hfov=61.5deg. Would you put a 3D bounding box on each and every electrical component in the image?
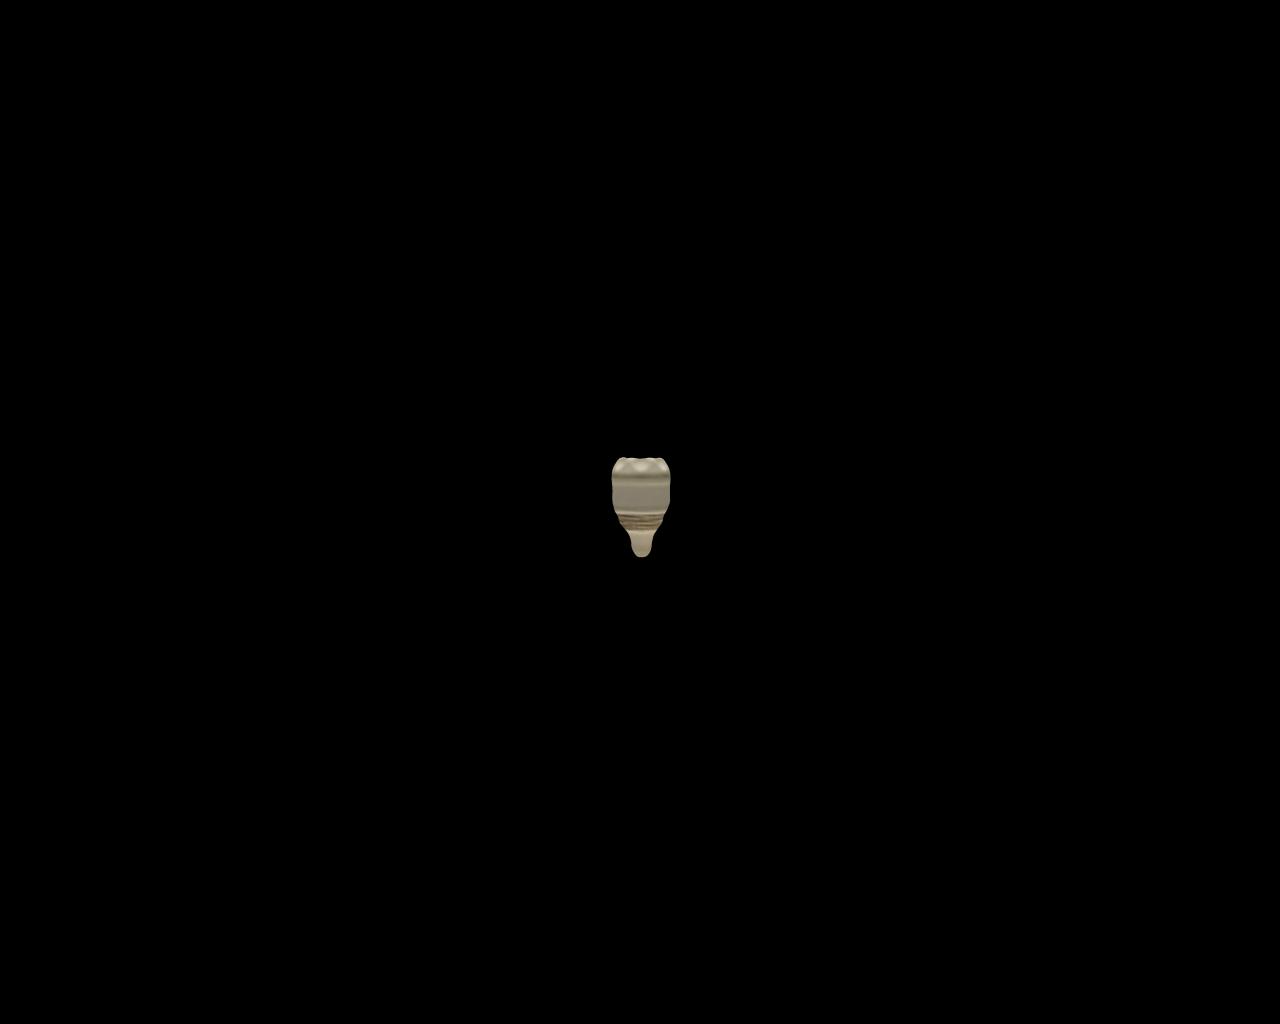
[{"bbox_3d":[0.001,-0.003,0.650,0.035,0.061,0.035,0,4,0],"label":"electrical component"}]
